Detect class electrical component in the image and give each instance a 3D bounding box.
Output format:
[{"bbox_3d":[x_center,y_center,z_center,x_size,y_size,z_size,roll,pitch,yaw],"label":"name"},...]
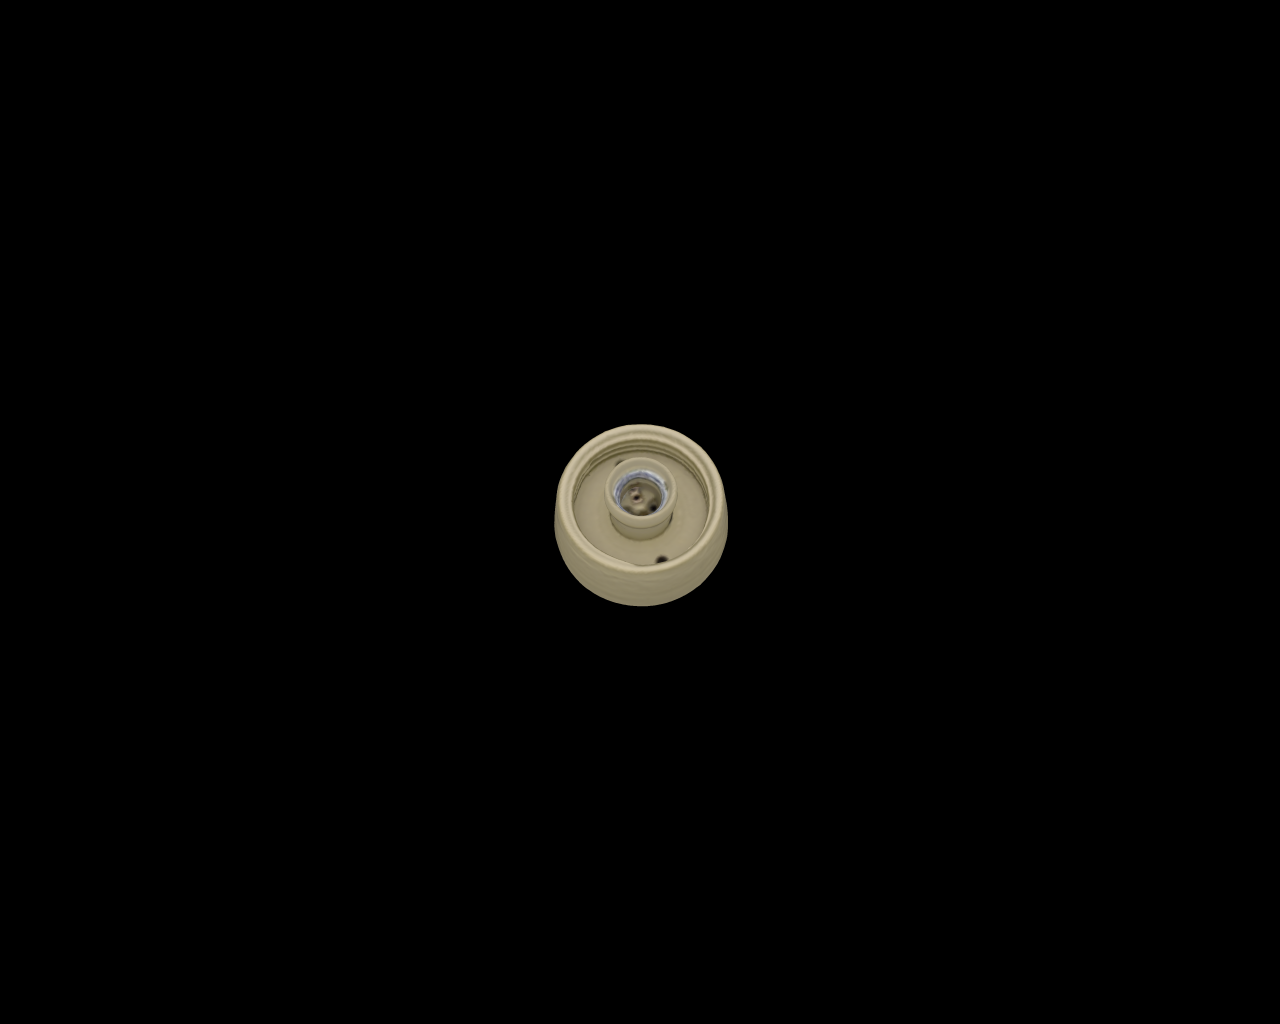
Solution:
[{"bbox_3d":[0.001,-0.003,0.650,0.108,0.108,0.060,0,-24,0],"label":"electrical component"}]
